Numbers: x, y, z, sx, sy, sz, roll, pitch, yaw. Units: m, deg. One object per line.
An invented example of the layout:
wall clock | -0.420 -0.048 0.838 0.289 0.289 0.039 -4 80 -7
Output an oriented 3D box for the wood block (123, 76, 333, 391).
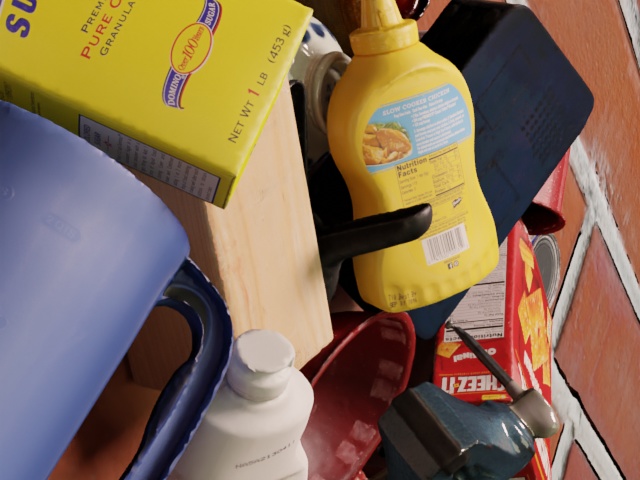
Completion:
wood block | -0.066 -0.021 0.592 0.090 0.091 0.206 -37 125 -47

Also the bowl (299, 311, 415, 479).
bowl | -0.002 0.108 0.719 0.161 0.055 0.162 -41 147 -36

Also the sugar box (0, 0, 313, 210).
sugar box | -0.101 -0.093 0.464 0.048 0.176 0.093 127 -14 -67

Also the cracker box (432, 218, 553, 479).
cracker box | 0.153 0.104 0.907 0.213 0.072 0.164 -79 153 -45

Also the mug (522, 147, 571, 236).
mug | 0.178 -0.054 0.967 0.117 0.093 0.081 93 9 -73

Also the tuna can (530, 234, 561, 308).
tuna can | 0.209 0.032 1.064 0.085 0.034 0.086 -14 107 -55

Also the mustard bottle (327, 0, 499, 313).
mustard bottle | 0.053 -0.058 0.661 0.096 0.058 0.191 -21 111 -23

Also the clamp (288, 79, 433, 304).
clamp | -0.004 0.001 0.647 0.039 0.120 0.172 -26 149 -42

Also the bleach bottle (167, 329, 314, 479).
bleach bottle | -0.046 0.142 0.576 0.102 0.068 0.251 -23 143 -38

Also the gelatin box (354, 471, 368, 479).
gelatin box | 0.015 0.211 0.810 0.089 0.030 0.073 51 54 -47

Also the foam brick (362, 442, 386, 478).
foam brick | 0.069 0.167 0.862 0.078 0.053 0.051 -58 139 -34

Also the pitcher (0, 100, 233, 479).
pitcher | -0.154 0.075 0.436 0.242 0.149 0.145 -64 148 -21
